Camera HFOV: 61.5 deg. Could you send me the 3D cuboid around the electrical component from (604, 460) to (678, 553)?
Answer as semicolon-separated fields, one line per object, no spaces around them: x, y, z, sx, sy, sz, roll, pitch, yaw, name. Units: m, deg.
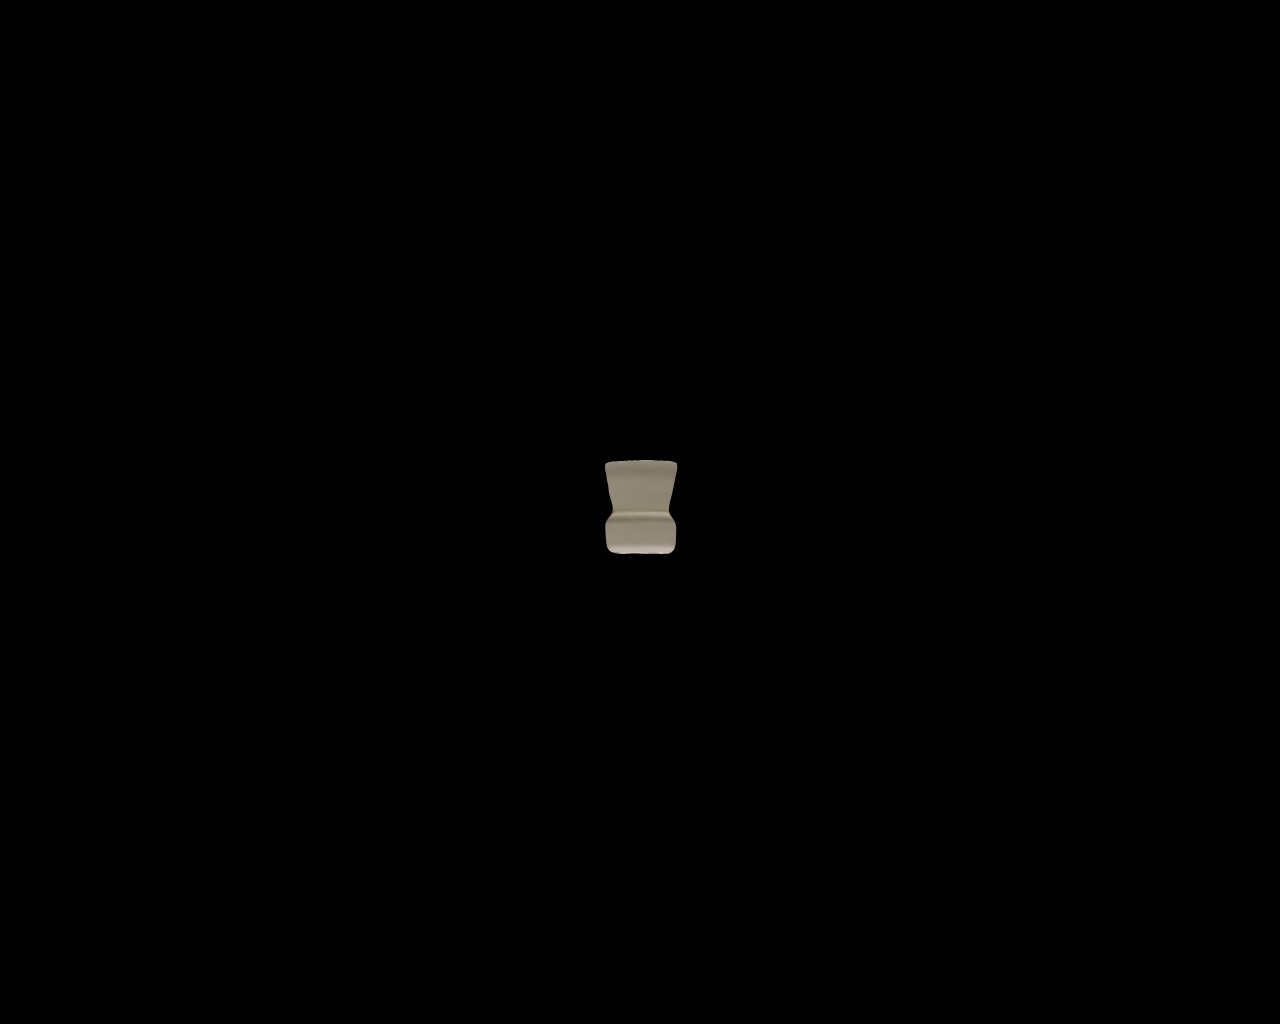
0.001;-0.003;0.650;0.045;0.055;0.045;0;-2;0;electrical component
